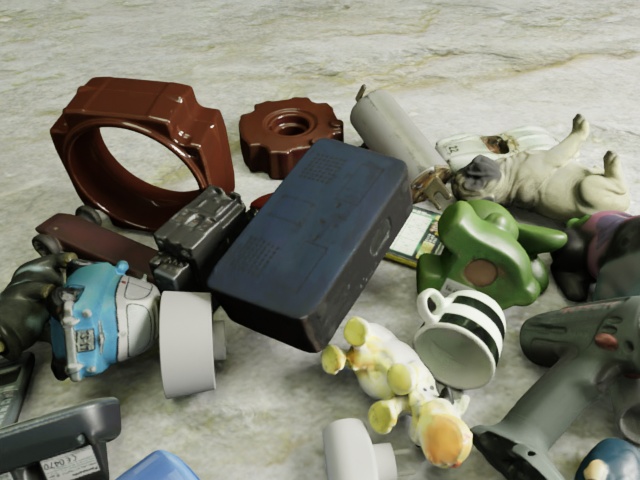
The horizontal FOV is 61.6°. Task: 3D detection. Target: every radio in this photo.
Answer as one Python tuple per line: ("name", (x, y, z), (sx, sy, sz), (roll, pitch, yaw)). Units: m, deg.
("radio", (-0.001, -0.002, 0.578), (0.131, 0.073, 0.229), (19, 61, 30))

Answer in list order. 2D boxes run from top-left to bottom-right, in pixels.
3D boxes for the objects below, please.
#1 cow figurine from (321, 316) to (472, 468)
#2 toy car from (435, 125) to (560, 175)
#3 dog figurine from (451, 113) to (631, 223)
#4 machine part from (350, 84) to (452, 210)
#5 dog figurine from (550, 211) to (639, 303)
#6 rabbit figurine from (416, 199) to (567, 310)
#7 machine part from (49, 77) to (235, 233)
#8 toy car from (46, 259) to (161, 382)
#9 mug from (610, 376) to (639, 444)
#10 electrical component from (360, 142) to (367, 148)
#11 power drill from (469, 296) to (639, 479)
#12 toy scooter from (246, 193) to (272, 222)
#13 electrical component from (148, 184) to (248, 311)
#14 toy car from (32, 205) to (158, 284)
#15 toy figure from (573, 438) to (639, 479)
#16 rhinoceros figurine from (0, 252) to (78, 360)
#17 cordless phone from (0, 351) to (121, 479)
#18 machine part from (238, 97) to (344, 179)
("cow figurine", (0.086, 0.148, 0.523), (0.098, 0.068, 0.168), (19, 19, -51))
("toy car", (0.276, -0.135, 0.823), (0.202, 0.056, 0.074), (-9, 45, -7))
("dog figurine", (0.295, -0.056, 0.731), (0.191, 0.121, 0.172), (-26, 56, 5))
("machine part", (0.115, -0.139, 0.791), (0.079, 0.079, 0.243), (-21, 60, -19))
("dog figurine", (0.352, -0.006, 0.575), (0.108, 0.219, 0.192), (-7, 45, -10))
("rabbit figurine", (0.208, 0.000, 0.647), (0.159, 0.121, 0.170), (15, 33, 10))
("machine part", (-0.221, -0.099, 0.692), (0.201, 0.201, 0.087), (8, 47, 8))
("toy car", (-0.214, 0.077, 0.554), (0.103, 0.109, 0.162), (-3, 8, -15))
("mug", (0.340, 0.138, 0.528), (0.110, 0.080, 0.107), (13, 40, 2))
("electrical component", (0.102, -0.150, 0.866), (0.094, 0.021, 0.063), (-33, 52, -28))
("power drill", (0.237, 0.127, 0.467), (0.086, 0.232, 0.207), (44, 73, -10))
("toy scooter", (-0.002, -0.021, 0.688), (0.184, 0.075, 0.135), (33, 67, 28))
("electrical component", (-0.138, 0.019, 0.632), (0.058, 0.114, 0.134), (17, 47, 23))
("toy car", (-0.267, 0.017, 0.680), (0.202, 0.053, 0.089), (20, 43, 14))
("toy figure", (0.230, 0.236, 0.441), (0.064, 0.057, 0.154), (39, 53, 12))
("rhinoceros figurine", (-0.330, 0.078, 0.577), (0.112, 0.073, 0.190), (1, 28, 2))
("cordless phone", (-0.272, 0.161, 0.526), (0.147, 0.088, 0.184), (-16, 27, -14))
("machine part", (-0.047, -0.169, 0.865), (0.179, 0.056, 0.179), (-1, 43, 1))
